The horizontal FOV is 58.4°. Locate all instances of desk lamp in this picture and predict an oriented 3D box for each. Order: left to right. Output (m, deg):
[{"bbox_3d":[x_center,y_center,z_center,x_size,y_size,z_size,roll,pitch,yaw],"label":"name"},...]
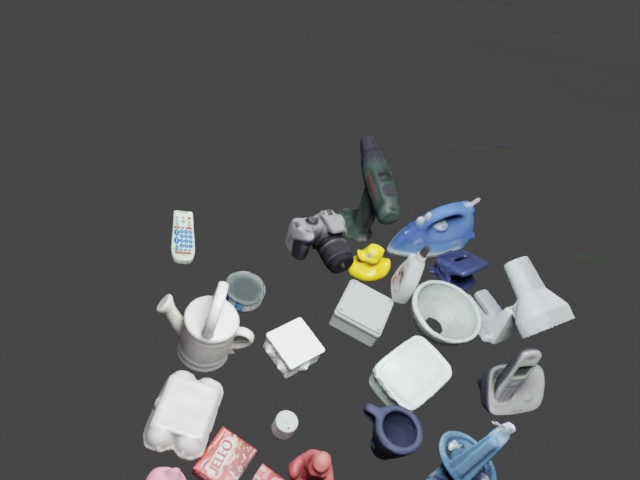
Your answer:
[{"bbox_3d":[0.438,0.150,1.289,0.118,0.213,0.203,-12,56,-31],"label":"desk lamp"}]

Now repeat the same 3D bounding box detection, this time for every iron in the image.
[{"bbox_3d":[0.293,-0.039,1.448,0.259,0.141,0.118,-14,57,-32],"label":"iron"}]

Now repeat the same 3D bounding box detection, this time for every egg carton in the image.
[{"bbox_3d":[-0.231,0.297,0.976,0.107,0.069,0.150,19,46,-6],"label":"egg carton"}]

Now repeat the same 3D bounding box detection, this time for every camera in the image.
[{"bbox_3d":[0.012,0.005,1.319,0.143,0.100,0.136,-10,55,-30],"label":"camera"}]

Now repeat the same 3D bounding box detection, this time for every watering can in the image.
[{"bbox_3d":[-0.205,0.150,1.032,0.173,0.194,0.100,2,49,-21],"label":"watering can"}]

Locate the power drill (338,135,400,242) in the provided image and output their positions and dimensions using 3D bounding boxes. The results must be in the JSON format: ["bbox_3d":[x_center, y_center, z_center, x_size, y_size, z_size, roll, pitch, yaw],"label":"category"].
[{"bbox_3d":[0.116,-0.108,1.389,0.076,0.208,0.229,-3,51,-25],"label":"power drill"}]

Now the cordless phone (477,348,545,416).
[{"bbox_3d":[0.423,0.283,1.183,0.148,0.185,0.094,-1,51,-24],"label":"cordless phone"}]

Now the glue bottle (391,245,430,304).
[{"bbox_3d":[0.208,0.068,1.294,0.037,0.173,0.078,11,47,-13],"label":"glue bottle"}]

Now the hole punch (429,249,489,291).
[{"bbox_3d":[0.342,0.065,1.411,0.109,0.091,0.101,-17,59,-34],"label":"hole punch"}]

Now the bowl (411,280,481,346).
[{"bbox_3d":[0.272,0.177,1.293,0.168,0.074,0.167,12,47,-13],"label":"bowl"}]

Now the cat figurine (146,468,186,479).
[{"bbox_3d":[-0.214,0.384,0.871,0.128,0.117,0.067,12,46,-12],"label":"cat figurine"}]

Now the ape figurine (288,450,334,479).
[{"bbox_3d":[-0.009,0.387,0.972,0.077,0.092,0.076,33,46,8],"label":"ape figurine"}]

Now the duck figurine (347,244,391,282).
[{"bbox_3d":[0.123,0.045,1.340,0.105,0.086,0.077,4,49,-19],"label":"duck figurine"}]

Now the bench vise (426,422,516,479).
[{"bbox_3d":[0.248,0.403,0.977,0.121,0.219,0.208,34,46,9],"label":"bench vise"}]

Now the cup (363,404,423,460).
[{"bbox_3d":[0.119,0.356,1.052,0.117,0.095,0.092,35,46,10],"label":"cup"}]
